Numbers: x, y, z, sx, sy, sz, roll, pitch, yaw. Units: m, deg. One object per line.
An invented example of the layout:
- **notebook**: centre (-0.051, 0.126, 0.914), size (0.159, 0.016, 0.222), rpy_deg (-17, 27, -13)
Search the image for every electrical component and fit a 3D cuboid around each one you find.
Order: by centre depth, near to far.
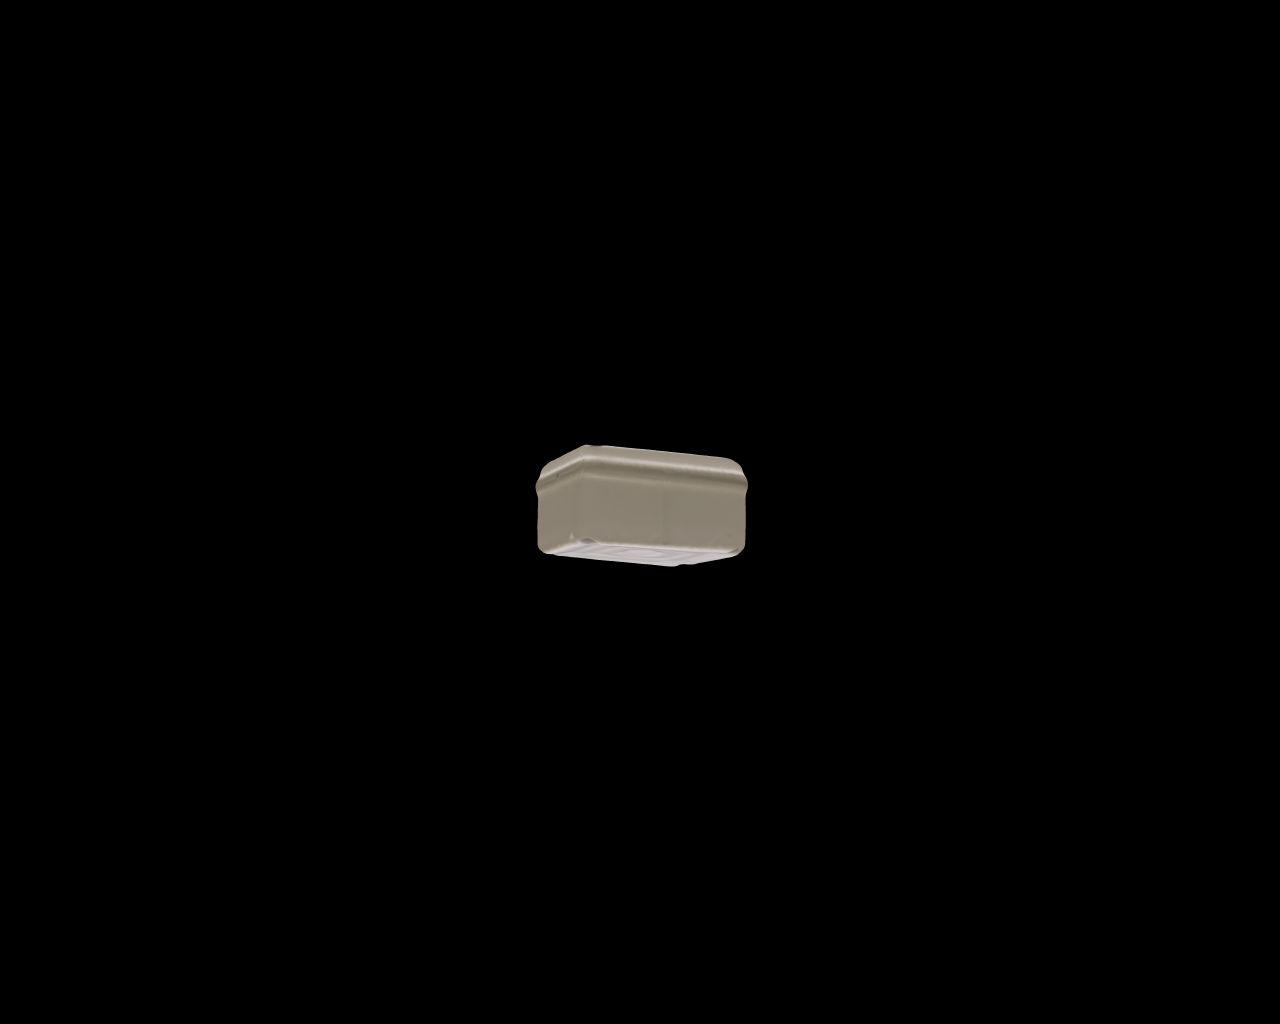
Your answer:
- **electrical component**: centre (0.001, -0.003, 0.650), size (0.113, 0.057, 0.078), rpy_deg (5, -11, -28)
